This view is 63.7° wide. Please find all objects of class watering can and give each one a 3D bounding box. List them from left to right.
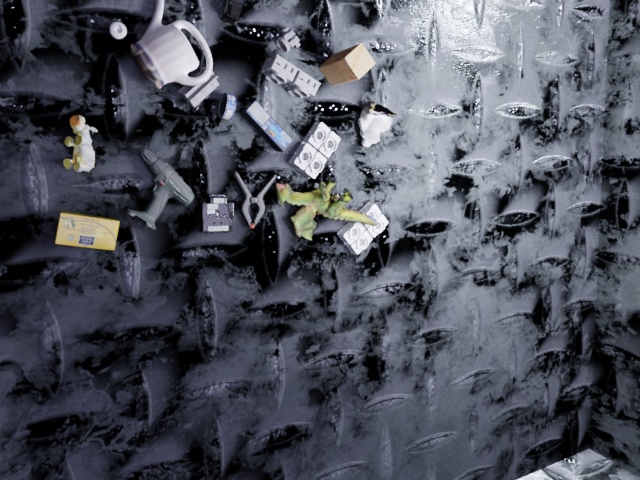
[{"bbox_3d":[-0.491,-0.625,1.615,0.226,0.103,0.346,-36,96,-16],"label":"watering can"}]

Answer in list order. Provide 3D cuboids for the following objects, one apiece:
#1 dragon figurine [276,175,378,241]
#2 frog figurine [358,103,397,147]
[{"bbox_3d":[0.006,-0.097,1.919,0.406,0.125,0.240,39,110,-25],"label":"dragon figurine"},{"bbox_3d":[0.209,-0.444,2.009,0.138,0.125,0.156,-10,137,-34],"label":"frog figurine"}]
